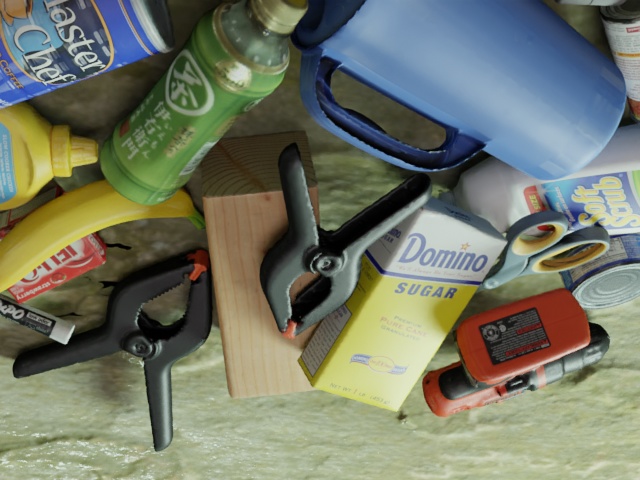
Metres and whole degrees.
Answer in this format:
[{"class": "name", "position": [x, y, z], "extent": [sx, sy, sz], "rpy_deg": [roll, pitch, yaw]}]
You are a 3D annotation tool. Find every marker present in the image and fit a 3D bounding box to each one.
[{"class": "marker", "position": [-0.271, 0.058, 0.921], "extent": [0.121, 0.020, 0.020], "rpy_deg": [24, 119, -6]}]

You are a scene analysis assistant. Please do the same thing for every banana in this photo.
[{"class": "banana", "position": [-0.183, -0.012, 0.858], "extent": [0.197, 0.037, 0.069], "rpy_deg": [-17, 113, -20]}]

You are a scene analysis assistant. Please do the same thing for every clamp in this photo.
[{"class": "clamp", "position": [-0.005, 0.001, 0.806], "extent": [0.120, 0.039, 0.172], "rpy_deg": [23, 117, -21]}, {"class": "clamp", "position": [-0.170, 0.087, 0.956], "extent": [0.164, 0.036, 0.210], "rpy_deg": [25, 115, -15]}]

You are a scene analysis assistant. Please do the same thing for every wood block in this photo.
[{"class": "wood block", "position": [-0.044, 0.024, 0.896], "extent": [0.090, 0.091, 0.206], "rpy_deg": [-6, 125, -3]}]

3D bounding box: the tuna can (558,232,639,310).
[{"class": "tuna can", "position": [0.257, 0.028, 0.947], "extent": [0.086, 0.034, 0.086], "rpy_deg": [-9, 150, -6]}]

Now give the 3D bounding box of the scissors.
[{"class": "scissors", "position": [0.147, 0.022, 0.921], "extent": [0.202, 0.016, 0.096], "rpy_deg": [-20, 143, 26]}]

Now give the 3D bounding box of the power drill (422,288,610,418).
[{"class": "power drill", "position": [0.183, 0.099, 0.942], "extent": [0.184, 0.057, 0.187], "rpy_deg": [-20, 160, -4]}]

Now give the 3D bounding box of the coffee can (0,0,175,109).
[{"class": "coffee can", "position": [-0.186, -0.160, 0.748], "extent": [0.140, 0.103, 0.103], "rpy_deg": [-18, 124, 6]}]

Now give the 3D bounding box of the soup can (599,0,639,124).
[{"class": "soup can", "position": [0.262, -0.148, 0.828], "extent": [0.068, 0.068, 0.102], "rpy_deg": [-23, 124, 9]}]

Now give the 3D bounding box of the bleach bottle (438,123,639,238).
[{"class": "bleach bottle", "position": [0.220, -0.040, 0.901], "extent": [0.251, 0.068, 0.102], "rpy_deg": [-11, 132, 5]}]

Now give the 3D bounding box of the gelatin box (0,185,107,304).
[{"class": "gelatin box", "position": [-0.235, 0.005, 0.897], "extent": [0.089, 0.030, 0.073], "rpy_deg": [-24, 123, 10]}]

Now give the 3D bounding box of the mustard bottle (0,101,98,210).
[{"class": "mustard bottle", "position": [-0.269, -0.069, 0.826], "extent": [0.191, 0.058, 0.096], "rpy_deg": [-1, 120, -6]}]

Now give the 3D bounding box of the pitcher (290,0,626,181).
[{"class": "pitcher", "position": [0.103, -0.132, 0.783], "extent": [0.242, 0.145, 0.149], "rpy_deg": [29, 126, -26]}]

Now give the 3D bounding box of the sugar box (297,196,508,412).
[{"class": "sugar box", "position": [0.066, 0.051, 0.866], "extent": [0.093, 0.048, 0.176], "rpy_deg": [20, 112, -31]}]
